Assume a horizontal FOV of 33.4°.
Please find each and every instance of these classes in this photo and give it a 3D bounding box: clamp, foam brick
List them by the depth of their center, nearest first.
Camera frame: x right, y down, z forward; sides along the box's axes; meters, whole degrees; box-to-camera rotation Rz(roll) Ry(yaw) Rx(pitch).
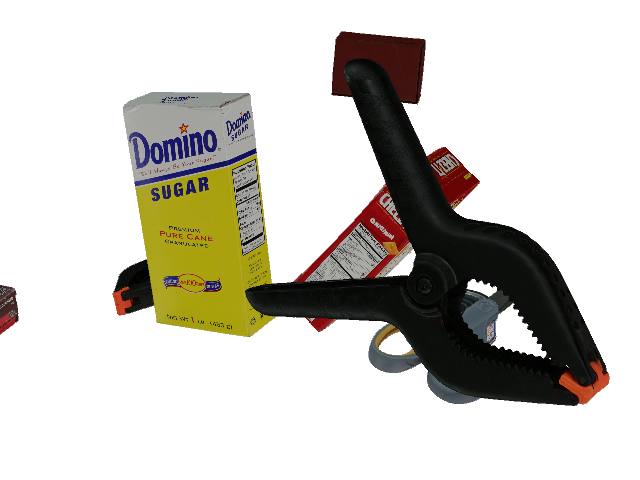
[{"bbox_3d":[0.062,0.010,0.566,0.210,0.165,0.036,29,25,25],"label":"clamp"},{"bbox_3d":[0.051,-0.153,0.941,0.078,0.051,0.053,7,18,7],"label":"foam brick"},{"bbox_3d":[-0.161,0.032,1.201,0.120,0.039,0.171,-2,29,30],"label":"clamp"}]

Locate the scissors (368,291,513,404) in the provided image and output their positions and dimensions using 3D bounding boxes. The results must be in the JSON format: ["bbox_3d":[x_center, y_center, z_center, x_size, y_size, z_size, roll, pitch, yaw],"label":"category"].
[{"bbox_3d":[0.128,0.066,0.782,0.201,0.016,0.096,-16,41,-30],"label":"scissors"}]

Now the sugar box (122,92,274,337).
[{"bbox_3d":[-0.089,-0.020,0.795,0.093,0.176,0.048,5,24,31],"label":"sugar box"}]

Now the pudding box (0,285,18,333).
[{"bbox_3d":[-0.332,0.065,0.916,0.114,0.039,0.090,8,26,19],"label":"pudding box"}]

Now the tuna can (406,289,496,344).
[{"bbox_3d":[0.123,0.075,1.008,0.086,0.034,0.086,-3,20,1],"label":"tuna can"}]

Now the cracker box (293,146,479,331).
[{"bbox_3d":[0.072,-0.004,1.272,0.214,0.072,0.164,-48,-8,34],"label":"cracker box"}]
